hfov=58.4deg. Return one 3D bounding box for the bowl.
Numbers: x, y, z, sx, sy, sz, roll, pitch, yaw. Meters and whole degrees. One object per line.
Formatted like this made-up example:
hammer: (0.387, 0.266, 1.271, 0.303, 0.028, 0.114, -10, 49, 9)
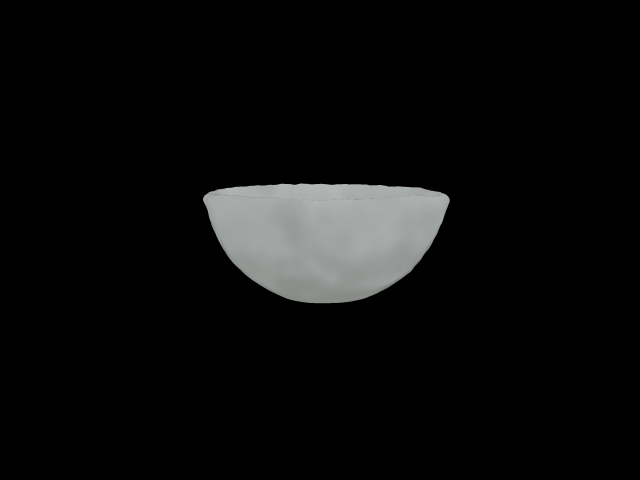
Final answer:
bowl: (0.004, 0.001, 0.400, 0.167, 0.075, 0.167, 0, 9, 0)
